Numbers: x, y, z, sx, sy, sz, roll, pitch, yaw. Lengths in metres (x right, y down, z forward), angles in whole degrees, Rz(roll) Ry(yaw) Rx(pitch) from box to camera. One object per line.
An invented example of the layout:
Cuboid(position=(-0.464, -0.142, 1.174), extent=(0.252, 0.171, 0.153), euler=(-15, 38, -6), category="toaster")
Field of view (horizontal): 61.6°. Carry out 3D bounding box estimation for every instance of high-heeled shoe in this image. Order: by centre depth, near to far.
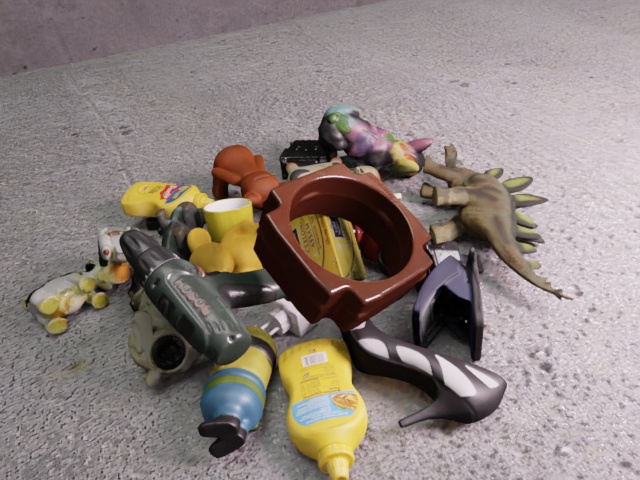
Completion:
Cuboid(position=(0.121, 0.140, 0.707), extent=(0.145, 0.086, 0.249), euler=(-21, 45, -12), category="high-heeled shoe")

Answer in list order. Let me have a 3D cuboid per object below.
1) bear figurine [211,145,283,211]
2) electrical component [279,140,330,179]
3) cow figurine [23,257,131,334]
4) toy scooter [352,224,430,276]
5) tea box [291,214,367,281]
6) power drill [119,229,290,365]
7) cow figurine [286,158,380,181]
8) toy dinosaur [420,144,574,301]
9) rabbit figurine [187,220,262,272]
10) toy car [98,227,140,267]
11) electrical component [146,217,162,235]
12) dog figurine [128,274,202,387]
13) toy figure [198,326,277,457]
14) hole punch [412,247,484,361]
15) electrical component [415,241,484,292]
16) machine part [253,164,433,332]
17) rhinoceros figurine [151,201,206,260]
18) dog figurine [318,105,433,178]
Cuboid(position=(-0.145, -0.113, 1.131), extent=(0.120, 0.131, 0.196), euler=(-27, 53, -24), category="bear figurine")
Cuboid(position=(-0.029, -0.183, 1.245), extent=(0.115, 0.058, 0.134), euler=(-1, 34, 13), category="electrical component")
Cuboid(position=(-0.413, 0.082, 0.921), extent=(0.098, 0.068, 0.167), euler=(15, 38, 39), category="cow figurine")
Cuboid(position=(0.120, 0.000, 0.927), extent=(0.184, 0.075, 0.135), euler=(30, 30, 33), category="toy scooter")
Cuboid(position=(-0.002, -0.003, 0.848), extent=(0.098, 0.169, 0.068), euler=(-29, -18, 35), category="tea box")
Cuboid(position=(-0.131, 0.047, 0.727), extent=(0.207, 0.086, 0.232), euler=(-11, 50, -44), category="power drill")
Cuboid(position=(0.028, -0.120, 1.116), extent=(0.195, 0.085, 0.127), euler=(-6, 28, -1), category="cow figurine")
Cuboid(position=(0.292, -0.053, 0.949), extent=(0.199, 0.104, 0.472), euler=(-2, 38, 2), category="toy dinosaur")
Cuboid(position=(-0.147, 0.023, 0.869), extent=(0.163, 0.121, 0.173), euler=(11, 18, 29), category="rabbit figurine")
Cuboid(position=(-0.328, 0.008, 0.887), extent=(0.073, 0.056, 0.202), euler=(1, 5, -23), category="toy car")
Cuboid(position=(-0.330, -0.040, 1.122), extent=(0.063, 0.021, 0.094), euler=(-2, 35, 9), category="electrical component")
Cuboid(position=(-0.252, 0.126, 0.818), extent=(0.191, 0.121, 0.172), euler=(-9, 44, 52), category="dog figurine")
Cuboid(position=(-0.103, 0.186, 0.689), extent=(0.089, 0.082, 0.180), euler=(6, 28, -5), category="toy figure")
Cuboid(position=(0.175, 0.091, 0.736), extent=(0.092, 0.142, 0.116), euler=(-1, 45, 16), category="hole punch")
Cuboid(position=(0.196, 0.040, 0.832), extent=(0.119, 0.048, 0.075), euler=(-1, 68, -38), category="electrical component")
Cuboid(position=(0.029, 0.006, 0.717), extent=(0.201, 0.087, 0.201), euler=(-26, 65, -36), category="machine part")
Cuboid(position=(-0.244, -0.010, 0.976), extent=(0.073, 0.112, 0.190), euler=(-19, 29, 12), category="rhinoceros figurine")
Cuboid(position=(0.124, -0.203, 1.145), extent=(0.219, 0.191, 0.108), euler=(14, 68, 39), category="dog figurine")
